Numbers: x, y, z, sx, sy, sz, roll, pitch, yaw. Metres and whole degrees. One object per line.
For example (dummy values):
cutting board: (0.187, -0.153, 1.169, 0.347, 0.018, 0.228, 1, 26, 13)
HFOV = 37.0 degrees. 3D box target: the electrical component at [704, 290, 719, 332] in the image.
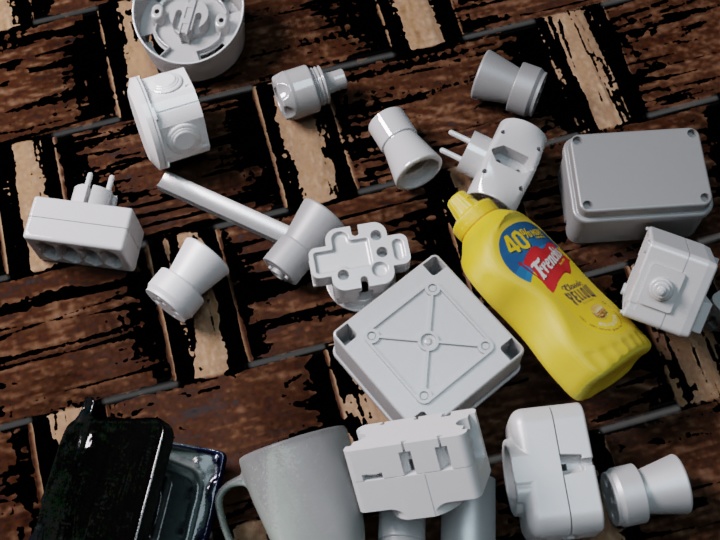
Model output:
electrical component: (0.320, 0.025, 0.845, 0.089, 0.055, 0.050, -31, 70, -11)

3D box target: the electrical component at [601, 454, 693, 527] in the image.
electrical component: (0.211, 0.164, 0.795, 0.055, 0.045, 0.045, -12, 68, -3)

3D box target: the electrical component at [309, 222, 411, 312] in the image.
electrical component: (0.000, 0.000, 0.862, 0.078, 0.057, 0.058, -10, 67, -3)

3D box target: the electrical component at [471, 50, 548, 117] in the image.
electrical component: (0.130, -0.161, 0.933, 0.055, 0.045, 0.045, 21, 69, 9)

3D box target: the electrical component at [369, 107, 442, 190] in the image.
electrical component: (0.035, -0.106, 0.915, 0.044, 0.044, 0.065, -25, 64, -9)

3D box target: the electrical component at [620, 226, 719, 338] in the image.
electrical component: (0.239, 0.010, 0.824, 0.061, 0.096, 0.061, 20, 105, 10)

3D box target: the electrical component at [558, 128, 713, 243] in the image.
electrical component: (0.225, -0.070, 0.886, 0.113, 0.057, 0.078, -4, 67, 0)

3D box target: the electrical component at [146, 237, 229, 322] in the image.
electrical component: (-0.140, 0.008, 0.868, 0.045, 0.045, 0.055, 34, 72, 14)

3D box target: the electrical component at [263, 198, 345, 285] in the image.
electrical component: (-0.048, -0.021, 0.881, 0.044, 0.044, 0.065, 35, 77, 15)

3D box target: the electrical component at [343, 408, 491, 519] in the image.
electrical component: (0.042, 0.139, 0.761, 0.089, 0.050, 0.055, -12, 101, 18)

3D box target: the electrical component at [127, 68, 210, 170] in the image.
electrical component: (-0.162, -0.128, 0.908, 0.051, 0.080, 0.080, -19, 68, -12)

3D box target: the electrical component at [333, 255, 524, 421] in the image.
electrical component: (0.052, 0.064, 0.834, 0.109, 0.056, 0.108, -37, 71, -13)

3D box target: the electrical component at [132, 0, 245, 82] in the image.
electrical component: (-0.149, -0.220, 0.953, 0.099, 0.064, 0.099, 0, 67, 1)

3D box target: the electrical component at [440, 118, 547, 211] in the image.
electrical component: (0.106, -0.092, 0.902, 0.079, 0.043, 0.077, 26, 70, 2)

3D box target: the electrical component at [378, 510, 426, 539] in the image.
electrical component: (0.030, 0.201, 0.786, 0.044, 0.044, 0.065, 2, 63, 2)

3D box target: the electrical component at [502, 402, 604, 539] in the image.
electrical component: (0.140, 0.151, 0.797, 0.059, 0.053, 0.095, -6, 67, -1)

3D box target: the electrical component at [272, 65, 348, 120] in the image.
electrical component: (-0.042, -0.158, 0.936, 0.062, 0.043, 0.043, -19, 68, -8)

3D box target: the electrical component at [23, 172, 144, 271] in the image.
electrical component: (-0.223, -0.046, 0.891, 0.083, 0.047, 0.075, 7, 68, 4)
